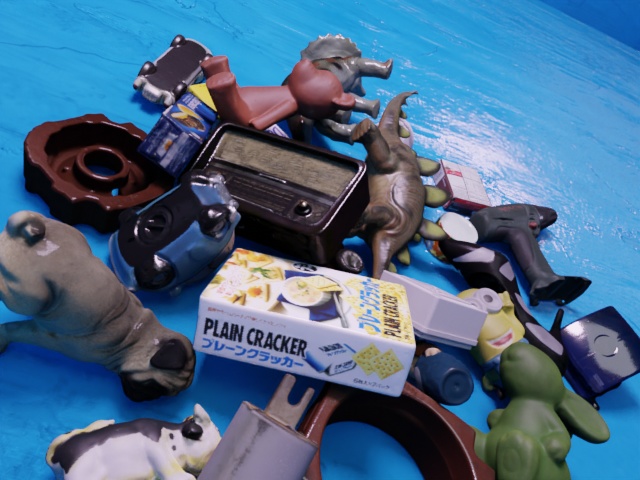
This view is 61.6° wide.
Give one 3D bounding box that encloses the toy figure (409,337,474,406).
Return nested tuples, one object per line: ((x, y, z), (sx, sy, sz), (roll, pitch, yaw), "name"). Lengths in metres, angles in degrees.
((0.136, 0.155, 0.655), (0.058, 0.154, 0.064), (8, 90, -9), "toy figure")

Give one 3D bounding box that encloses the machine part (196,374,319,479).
((-0.074, 0.224, 0.433), (0.079, 0.079, 0.243), (31, 73, 0), "machine part")

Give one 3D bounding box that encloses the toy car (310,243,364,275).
((-0.002, -0.002, 0.740), (0.053, 0.089, 0.202), (6, 48, -31), "toy car")

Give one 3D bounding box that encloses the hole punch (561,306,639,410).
((0.426, 0.172, 0.824), (0.116, 0.092, 0.142), (-9, 59, -31), "hole punch")

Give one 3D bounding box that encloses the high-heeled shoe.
((0.262, 0.108, 0.807), (0.249, 0.086, 0.145), (32, 61, 10), "high-heeled shoe")

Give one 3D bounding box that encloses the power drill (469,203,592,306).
((0.389, 0.014, 0.959), (0.232, 0.086, 0.207), (1, 53, -27), "power drill")

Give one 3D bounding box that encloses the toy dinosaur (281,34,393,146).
((0.001, -0.263, 0.962), (0.192, 0.131, 0.405), (21, 39, 19), "toy dinosaur")

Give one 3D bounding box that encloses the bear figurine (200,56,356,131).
((-0.058, -0.219, 0.784), (0.196, 0.131, 0.120), (-20, 39, 0), "bear figurine")

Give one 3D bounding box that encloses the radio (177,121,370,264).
((-0.063, -0.064, 0.699), (0.230, 0.073, 0.131), (20, 60, 23), "radio")

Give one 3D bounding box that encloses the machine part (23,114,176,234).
((-0.279, -0.087, 0.687), (0.179, 0.056, 0.179), (17, 43, -17), "machine part")

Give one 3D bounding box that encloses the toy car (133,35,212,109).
((-0.240, -0.280, 0.898), (0.073, 0.056, 0.202), (31, 43, -10), "toy car")

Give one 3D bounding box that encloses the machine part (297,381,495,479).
((0.062, 0.246, 0.540), (0.201, 0.087, 0.201), (32, 41, 4), "machine part")

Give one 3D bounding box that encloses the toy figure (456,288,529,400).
((0.244, 0.150, 0.744), (0.082, 0.089, 0.180), (-20, 70, -36), "toy figure")

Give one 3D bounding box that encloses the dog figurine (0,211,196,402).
((-0.201, 0.065, 0.506), (0.191, 0.172, 0.121), (19, 53, -3), "dog figurine")

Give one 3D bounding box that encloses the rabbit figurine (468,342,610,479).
((0.255, 0.208, 0.627), (0.159, 0.121, 0.170), (20, 67, -12), "rabbit figurine")

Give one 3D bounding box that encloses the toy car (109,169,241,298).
((-0.158, -0.001, 0.633), (0.109, 0.162, 0.102), (54, 2, 32), "toy car")

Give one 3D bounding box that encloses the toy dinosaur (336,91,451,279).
((0.111, -0.096, 0.857), (0.198, 0.105, 0.471), (25, 57, -30), "toy dinosaur")

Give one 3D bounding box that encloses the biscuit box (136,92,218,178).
((-0.190, -0.153, 0.743), (0.059, 0.063, 0.203), (36, 17, -18), "biscuit box")

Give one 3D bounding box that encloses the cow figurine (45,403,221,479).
((-0.149, 0.195, 0.485), (0.167, 0.068, 0.098), (-9, 49, -37), "cow figurine")
